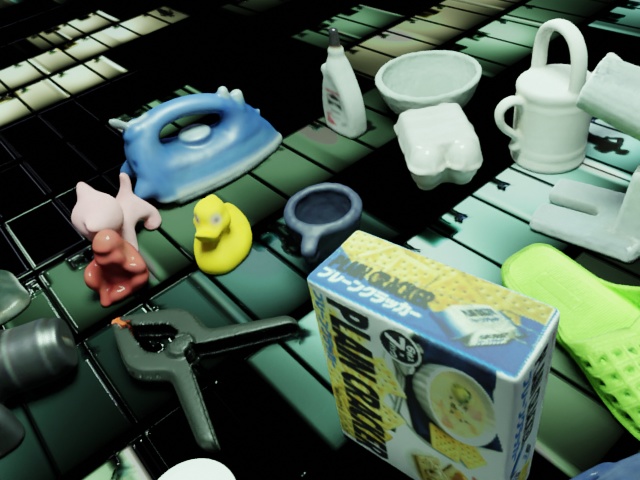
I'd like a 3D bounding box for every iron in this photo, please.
[{"bbox_3d":[-0.183,-0.162,0.867,0.259,0.142,0.118,-28,44,-18],"label":"iron"}]

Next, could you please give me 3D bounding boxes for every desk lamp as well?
[{"bbox_3d":[0.344,-0.081,0.606,0.202,0.214,0.118,22,51,32],"label":"desk lamp"}]

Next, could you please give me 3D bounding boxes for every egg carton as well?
[{"bbox_3d":[0.167,-0.137,0.817,0.107,0.069,0.150,-10,41,1],"label":"egg carton"}]

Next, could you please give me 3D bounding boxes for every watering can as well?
[{"bbox_3d":[0.316,-0.197,0.758,0.173,0.194,0.100,-32,45,-22],"label":"watering can"}]

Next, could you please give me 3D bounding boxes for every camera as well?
[{"bbox_3d":[-0.333,0.136,0.595,0.137,0.101,0.143,-20,42,-10],"label":"camera"}]

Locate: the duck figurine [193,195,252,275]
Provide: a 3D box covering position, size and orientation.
[{"bbox_3d":[-0.132,-0.019,0.738,0.077,0.086,0.104,0,42,13],"label":"duck figurine"}]

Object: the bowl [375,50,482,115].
[{"bbox_3d":[0.175,-0.239,0.926,0.167,0.075,0.167,-6,41,6],"label":"bowl"}]

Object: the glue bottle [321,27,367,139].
[{"bbox_3d":[0.030,-0.246,0.891,0.037,0.173,0.077,-35,46,-25],"label":"glue bottle"}]

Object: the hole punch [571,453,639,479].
[{"bbox_3d":[0.224,0.204,0.404,0.109,0.091,0.101,-21,42,-11],"label":"hole punch"}]

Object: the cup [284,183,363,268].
[{"bbox_3d":[0.006,0.002,0.676,0.091,0.095,0.118,3,43,16],"label":"cup"}]

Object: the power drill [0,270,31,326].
[{"bbox_3d":[-0.437,0.008,0.681,0.076,0.209,0.228,-38,48,-27],"label":"power drill"}]

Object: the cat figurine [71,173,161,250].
[{"bbox_3d":[-0.280,-0.036,0.765,0.067,0.118,0.128,4,43,16],"label":"cat figurine"}]

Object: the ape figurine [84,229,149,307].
[{"bbox_3d":[-0.254,0.026,0.708,0.077,0.092,0.076,3,43,16],"label":"ape figurine"}]
